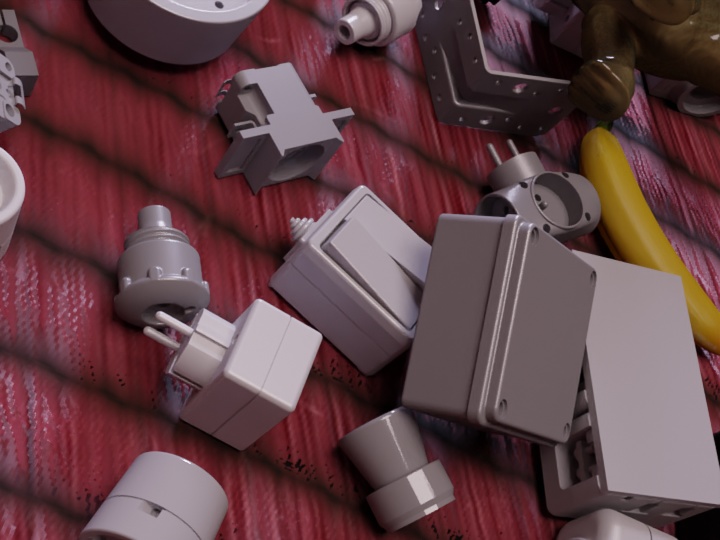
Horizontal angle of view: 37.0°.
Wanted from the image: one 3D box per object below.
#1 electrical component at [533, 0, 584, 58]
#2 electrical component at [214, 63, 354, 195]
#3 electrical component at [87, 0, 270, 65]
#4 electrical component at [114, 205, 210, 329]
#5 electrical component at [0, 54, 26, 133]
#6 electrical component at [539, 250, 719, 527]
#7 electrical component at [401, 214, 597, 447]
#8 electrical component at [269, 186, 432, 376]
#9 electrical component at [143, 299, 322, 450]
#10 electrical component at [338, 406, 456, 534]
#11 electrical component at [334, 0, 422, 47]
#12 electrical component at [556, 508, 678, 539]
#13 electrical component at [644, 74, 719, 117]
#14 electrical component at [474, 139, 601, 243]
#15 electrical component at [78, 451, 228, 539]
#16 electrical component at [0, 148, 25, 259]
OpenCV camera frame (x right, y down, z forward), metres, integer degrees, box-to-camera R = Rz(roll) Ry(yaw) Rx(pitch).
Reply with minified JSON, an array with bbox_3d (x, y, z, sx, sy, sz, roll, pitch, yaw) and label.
[{"bbox_3d":[0.159,-0.212,0.828,0.077,0.047,0.065,19,56,-22],"label":"electrical component"},{"bbox_3d":[-0.050,-0.086,0.636,0.081,0.042,0.063,-18,71,-37],"label":"electrical component"},{"bbox_3d":[-0.111,-0.172,0.635,0.108,0.060,0.108,14,58,-24],"label":"electrical component"},{"bbox_3d":[-0.104,-0.004,0.557,0.048,0.048,0.062,6,55,-28],"label":"electrical component"},{"bbox_3d":[-0.203,-0.083,0.520,0.081,0.064,0.042,39,34,-65],"label":"electrical component"},{"bbox_3d":[0.155,0.075,0.657,0.089,0.062,0.150,12,59,-25],"label":"electrical component"},{"bbox_3d":[0.079,0.035,0.590,0.109,0.056,0.108,26,73,-55],"label":"electrical component"},{"bbox_3d":[0.000,0.000,0.606,0.096,0.061,0.061,43,51,-3],"label":"electrical component"},{"bbox_3d":[-0.071,0.044,0.535,0.077,0.066,0.047,31,53,-13],"label":"electrical component"},{"bbox_3d":[0.020,0.105,0.570,0.045,0.045,0.055,-19,75,-37],"label":"electrical component"},{"bbox_3d":[0.009,-0.169,0.717,0.043,0.043,0.062,50,52,2],"label":"electrical component"},{"bbox_3d":[0.136,0.184,0.590,0.059,0.054,0.095,26,54,-17],"label":"electrical component"},{"bbox_3d":[0.278,-0.162,0.871,0.089,0.050,0.055,9,60,-27],"label":"electrical component"},{"bbox_3d":[0.110,-0.052,0.711,0.077,0.044,0.079,-15,73,-36],"label":"electrical component"},{"bbox_3d":[-0.092,0.116,0.491,0.055,0.055,0.047,36,48,-9],"label":"electrical component"},{"bbox_3d":[-0.191,-0.031,0.517,0.055,0.047,0.055,14,58,-24],"label":"electrical component"}]
